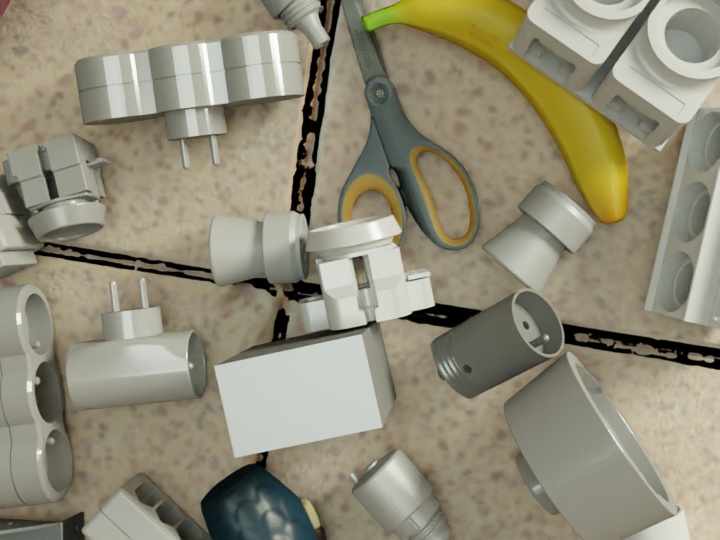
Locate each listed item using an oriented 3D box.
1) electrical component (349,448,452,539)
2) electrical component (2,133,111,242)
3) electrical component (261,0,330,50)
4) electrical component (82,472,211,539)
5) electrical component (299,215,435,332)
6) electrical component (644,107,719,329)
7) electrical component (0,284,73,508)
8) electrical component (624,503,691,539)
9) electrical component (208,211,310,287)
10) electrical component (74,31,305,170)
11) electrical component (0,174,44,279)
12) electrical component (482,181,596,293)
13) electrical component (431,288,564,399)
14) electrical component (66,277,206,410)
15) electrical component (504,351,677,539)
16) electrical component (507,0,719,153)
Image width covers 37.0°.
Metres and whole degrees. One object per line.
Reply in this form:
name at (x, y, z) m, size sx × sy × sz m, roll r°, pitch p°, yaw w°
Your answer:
electrical component at (0.030, 0.146, 0.660) m, size 0.040 × 0.040 × 0.078 m, roll -43°, pitch 88°, yaw 6°
electrical component at (-0.187, -0.050, 0.673) m, size 0.066 × 0.048 × 0.055 m, roll -16°, pitch 83°, yaw 6°
electrical component at (-0.040, -0.164, 0.659) m, size 0.035 × 0.035 × 0.061 m, roll -33°, pitch 91°, yaw 6°
electrical component at (-0.139, 0.186, 0.675) m, size 0.083 × 0.047 × 0.075 m, roll 43°, pitch 94°, yaw 2°
electrical component at (0.000, 0.000, 0.634) m, size 0.078 × 0.058 × 0.057 m, roll -12°, pitch 96°, yaw -2°
electrical component at (0.216, -0.028, 0.621) m, size 0.063 × 0.079 × 0.121 m, roll 11°, pitch 93°, yaw -16°
electrical component at (-0.232, 0.082, 0.679) m, size 0.074 × 0.052 × 0.138 m, roll -8°, pitch 91°, yaw 7°
electrical component at (0.180, 0.185, 0.643) m, size 0.043 × 0.043 × 0.081 m, roll -13°, pitch 91°, yaw 6°
electrical component at (-0.061, -0.013, 0.661) m, size 0.055 × 0.045 × 0.045 m, roll -3°, pitch 92°, yaw 6°
electrical component at (-0.102, -0.099, 0.658) m, size 0.138 × 0.052 × 0.073 m, roll -7°, pitch 95°, yaw 6°
electrical component at (-0.257, -0.012, 0.673) m, size 0.096 × 0.062 × 0.061 m, roll -30°, pitch 89°, yaw 6°
electrical component at (0.107, -0.020, 0.643) m, size 0.045 × 0.045 × 0.055 m, roll 41°, pitch 95°, yaw 3°
electrical component at (0.077, 0.047, 0.642) m, size 0.081 × 0.043 × 0.043 m, roll -34°, pitch 88°, yaw 40°
electrical component at (-0.141, 0.045, 0.672) m, size 0.077 × 0.044 × 0.079 m, roll -6°, pitch 91°, yaw 6°
electrical component at (0.125, 0.108, 0.617) m, size 0.060 × 0.108 × 0.108 m, roll -35°, pitch 88°, yaw 12°
electrical component at (0.183, -0.176, 0.601) m, size 0.105 × 0.060 × 0.186 m, roll 36°, pitch 82°, yaw 4°
